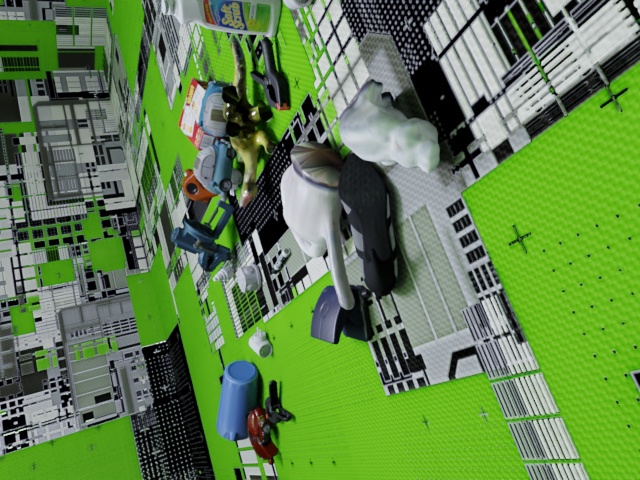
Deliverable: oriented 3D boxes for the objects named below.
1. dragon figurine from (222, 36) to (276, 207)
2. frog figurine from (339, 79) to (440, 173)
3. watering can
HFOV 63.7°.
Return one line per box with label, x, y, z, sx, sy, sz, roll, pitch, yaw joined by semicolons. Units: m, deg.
dragon figurine;-0.205;-0.290;1.343;0.239;0.122;0.415;134;131;-66
frog figurine;0.107;-0.150;0.776;0.161;0.123;0.135;58;179;20
watering can;0.003;-0.050;1.003;0.354;0.104;0.219;56;144;43
